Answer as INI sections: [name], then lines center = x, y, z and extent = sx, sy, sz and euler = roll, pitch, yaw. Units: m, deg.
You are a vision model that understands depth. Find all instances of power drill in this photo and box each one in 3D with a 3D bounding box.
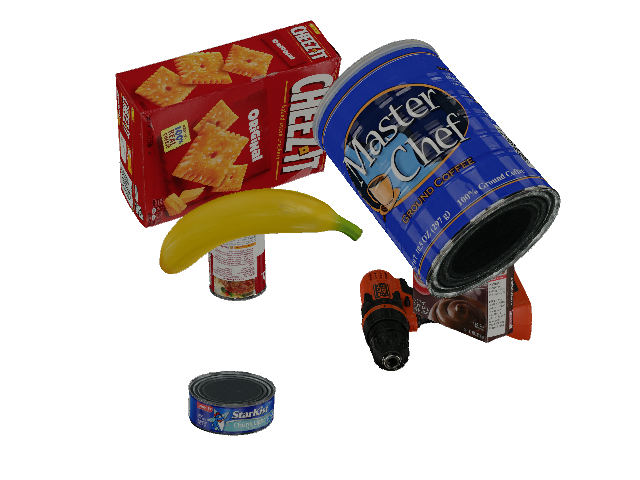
[power drill]
center = 0.139, 0.084, 1.208
extent = 0.187, 0.057, 0.184
euler = -3, 27, -1

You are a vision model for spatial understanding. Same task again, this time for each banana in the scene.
[banana]
center = -0.067, -0.008, 0.878
extent = 0.198, 0.069, 0.037
euler = -9, 34, 30

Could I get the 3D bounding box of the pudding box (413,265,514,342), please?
[pudding box]
center = 0.133, 0.037, 1.009
extent = 0.039, 0.090, 0.114
euler = -13, 19, -33

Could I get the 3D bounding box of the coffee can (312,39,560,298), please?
[coffee can]
center = 0.074, -0.048, 0.703
extent = 0.102, 0.140, 0.103
euler = -28, -27, -16

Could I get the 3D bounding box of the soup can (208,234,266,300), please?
[soup can]
center = -0.098, 0.010, 1.247
extent = 0.068, 0.102, 0.068
euler = 0, 26, 0

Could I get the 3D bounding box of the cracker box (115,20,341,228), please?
[cracker box]
center = -0.092, -0.114, 1.069
extent = 0.213, 0.072, 0.164
euler = -19, -35, -22

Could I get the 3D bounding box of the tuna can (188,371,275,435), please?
[tuna can]
center = -0.088, 0.160, 1.050
extent = 0.086, 0.034, 0.086
euler = 3, 14, -1
